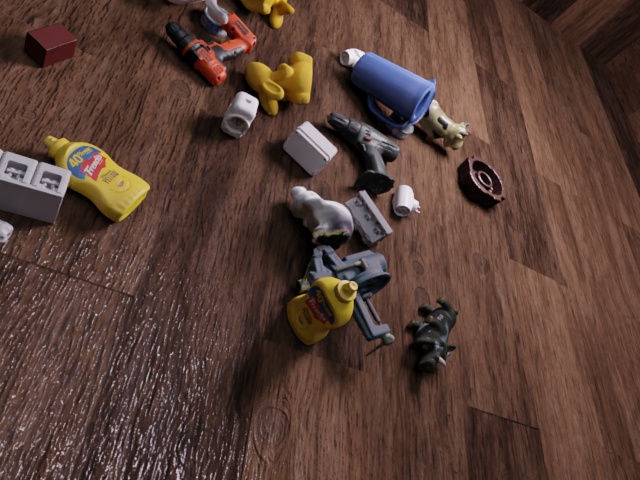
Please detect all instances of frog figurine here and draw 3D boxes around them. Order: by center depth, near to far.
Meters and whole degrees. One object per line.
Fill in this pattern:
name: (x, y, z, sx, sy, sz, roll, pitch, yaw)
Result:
frog figurine: (0.004, -0.058, 1.155, 0.135, 0.122, 0.163, 42, 23, -55)

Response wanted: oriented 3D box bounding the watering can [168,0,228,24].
watering can: (-0.316, -0.648, 1.315, 0.350, 0.101, 0.228, 34, 45, 13)
